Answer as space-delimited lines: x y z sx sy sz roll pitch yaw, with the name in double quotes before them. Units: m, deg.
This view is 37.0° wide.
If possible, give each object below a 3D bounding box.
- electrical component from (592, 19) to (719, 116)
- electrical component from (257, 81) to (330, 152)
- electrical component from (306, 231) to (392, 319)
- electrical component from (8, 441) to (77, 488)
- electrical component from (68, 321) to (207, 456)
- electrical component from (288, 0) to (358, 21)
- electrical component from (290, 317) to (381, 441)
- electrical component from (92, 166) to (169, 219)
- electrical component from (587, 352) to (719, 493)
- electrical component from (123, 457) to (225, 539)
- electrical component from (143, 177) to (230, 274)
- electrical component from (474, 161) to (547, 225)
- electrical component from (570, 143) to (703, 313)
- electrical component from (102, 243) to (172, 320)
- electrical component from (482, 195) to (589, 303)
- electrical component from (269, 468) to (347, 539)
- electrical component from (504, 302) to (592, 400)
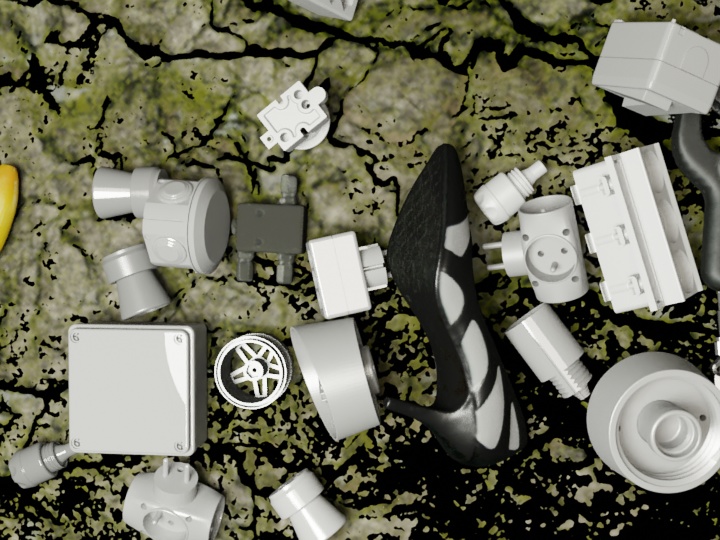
"electrical component" 0.227 -0.155 0.835 0.062 0.096 0.061 17 95 -23
"electrical component" -0.051 -0.124 0.888 0.066 0.055 0.048 -38 87 7
"electrical component" 0.000 0.000 0.892 0.077 0.047 0.065 -13 91 -6
"electrical component" -0.273 0.165 0.941 0.061 0.035 0.035 -24 89 6
"electrical component" -0.188 0.099 0.915 0.109 0.056 0.108 1 93 7
"electrical component" -0.047 -0.241 0.882 0.077 0.066 0.047 20 96 35
"electrical component" -0.019 0.087 0.875 0.064 0.099 0.099 -15 91 2
"electrical component" -0.194 -0.066 0.915 0.055 0.045 0.045 1 93 7
"electrical component" 0.240 0.123 0.849 0.108 0.060 0.108 0 97 -3
"electrical component" -0.157 0.191 0.913 0.077 0.044 0.079 14 125 7
"electrical component" -0.142 -0.038 0.893 0.051 0.080 0.080 5 93 13
"electrical component" 0.125 -0.066 0.878 0.061 0.035 0.035 -38 88 5
"electrical component" 0.217 -0.031 0.850 0.063 0.079 0.121 -17 91 37
"electrical component" -0.191 0.010 0.918 0.045 0.045 0.055 -21 89 8
"electrical component" 0.139 -0.015 0.867 0.079 0.044 0.077 -7 111 21
"electrical component" -0.045 0.202 0.908 0.045 0.045 0.055 -37 87 8
"electrical component" 0.159 0.071 0.876 0.043 0.043 0.081 -37 87 7
